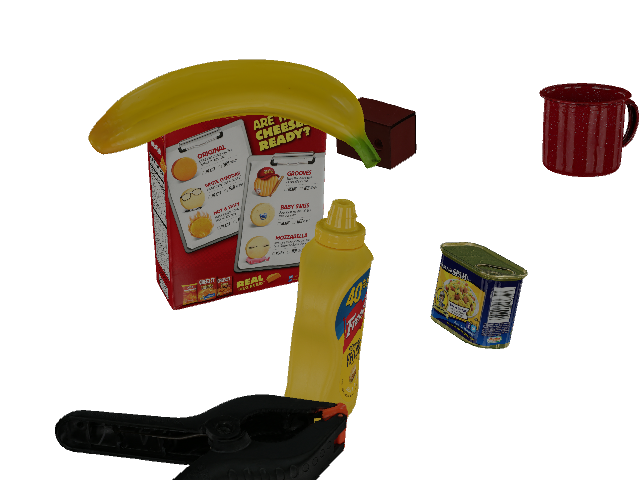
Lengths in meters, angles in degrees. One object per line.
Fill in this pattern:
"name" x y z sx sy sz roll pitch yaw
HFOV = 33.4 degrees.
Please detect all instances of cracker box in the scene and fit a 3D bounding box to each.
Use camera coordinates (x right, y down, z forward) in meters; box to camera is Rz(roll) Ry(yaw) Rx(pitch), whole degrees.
"cracker box" -0.081 -0.052 1.039 0.164 0.214 0.072 -12 32 -22

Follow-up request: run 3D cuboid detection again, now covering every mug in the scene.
"mug" 0.287 -0.118 1.127 0.117 0.081 0.093 -12 23 -25

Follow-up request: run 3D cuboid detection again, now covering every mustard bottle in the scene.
"mustard bottle" 0.009 0.057 0.889 0.058 0.192 0.096 14 23 19

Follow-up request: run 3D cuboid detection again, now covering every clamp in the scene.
"clamp" -0.058 0.128 0.605 0.171 0.039 0.120 -6 34 -18

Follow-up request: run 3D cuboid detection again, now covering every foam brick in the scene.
"foam brick" 0.061 -0.120 1.184 0.078 0.053 0.051 20 38 35

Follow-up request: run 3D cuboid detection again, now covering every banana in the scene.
"banana" -0.053 -0.088 0.707 0.197 0.069 0.037 1 -22 -16

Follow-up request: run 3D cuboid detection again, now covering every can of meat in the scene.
"can of meat" 0.164 0.058 1.126 0.057 0.084 0.102 -2 20 -30
